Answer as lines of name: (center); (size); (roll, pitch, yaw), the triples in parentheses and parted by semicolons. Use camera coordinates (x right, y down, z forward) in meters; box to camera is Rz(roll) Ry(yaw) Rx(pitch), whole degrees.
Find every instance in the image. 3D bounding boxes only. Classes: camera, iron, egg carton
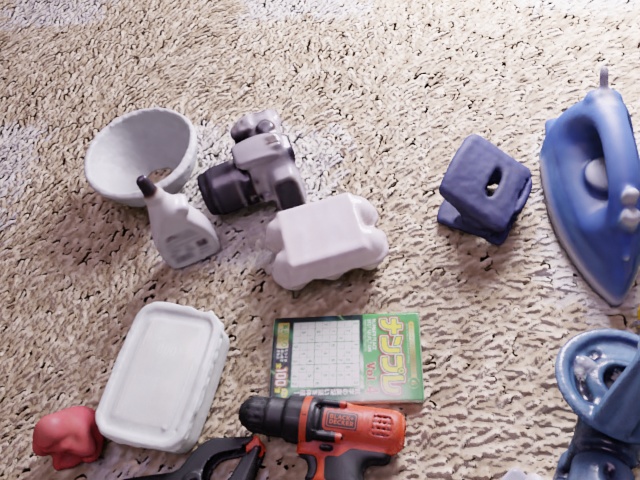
camera: (-0.102, -0.102, 0.790); (0.137, 0.101, 0.143); (-21, 58, -2)
iron: (0.335, -0.068, 0.663); (0.118, 0.142, 0.258); (-3, 59, 9)
egg carton: (0.007, 0.003, 0.725); (0.150, 0.069, 0.107); (-17, 58, 0)

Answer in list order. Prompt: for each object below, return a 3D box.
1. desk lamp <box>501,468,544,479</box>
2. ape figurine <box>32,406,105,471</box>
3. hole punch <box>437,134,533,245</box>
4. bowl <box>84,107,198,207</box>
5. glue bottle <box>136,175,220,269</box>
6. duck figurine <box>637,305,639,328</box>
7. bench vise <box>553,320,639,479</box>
desk lamp: (0.137, 0.270, 0.456); (0.203, 0.214, 0.117); (-43, 61, -15)
ape figurine: (-0.286, 0.219, 0.639); (0.077, 0.092, 0.076); (20, 65, 21)
hole punch: (0.208, -0.065, 0.715); (0.100, 0.091, 0.109); (22, 66, 22)
bowl: (-0.250, -0.109, 0.837); (0.167, 0.075, 0.167); (-5, 59, 8)
glue bottle: (-0.186, -0.027, 0.718); (0.078, 0.173, 0.037); (-23, 58, -3)
duck figurine: (0.393, 0.082, 0.595); (0.104, 0.086, 0.077); (28, 68, 24)
bench vise: (0.274, 0.155, 0.495); (0.121, 0.220, 0.207); (0, 60, 11)
